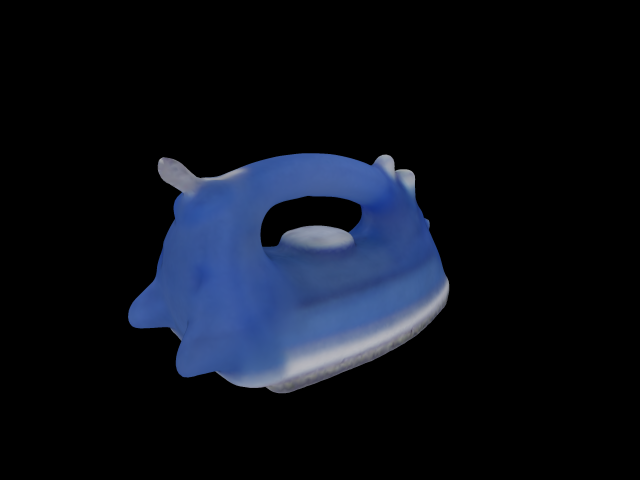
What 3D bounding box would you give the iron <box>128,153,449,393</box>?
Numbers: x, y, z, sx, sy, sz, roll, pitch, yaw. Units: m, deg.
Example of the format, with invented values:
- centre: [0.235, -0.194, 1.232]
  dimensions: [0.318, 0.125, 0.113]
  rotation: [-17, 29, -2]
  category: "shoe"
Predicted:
- centre: [0.004, 0.001, 0.400]
  dimensions: [0.259, 0.141, 0.118]
  rotation: [-13, 22, -35]
  category: "iron"
